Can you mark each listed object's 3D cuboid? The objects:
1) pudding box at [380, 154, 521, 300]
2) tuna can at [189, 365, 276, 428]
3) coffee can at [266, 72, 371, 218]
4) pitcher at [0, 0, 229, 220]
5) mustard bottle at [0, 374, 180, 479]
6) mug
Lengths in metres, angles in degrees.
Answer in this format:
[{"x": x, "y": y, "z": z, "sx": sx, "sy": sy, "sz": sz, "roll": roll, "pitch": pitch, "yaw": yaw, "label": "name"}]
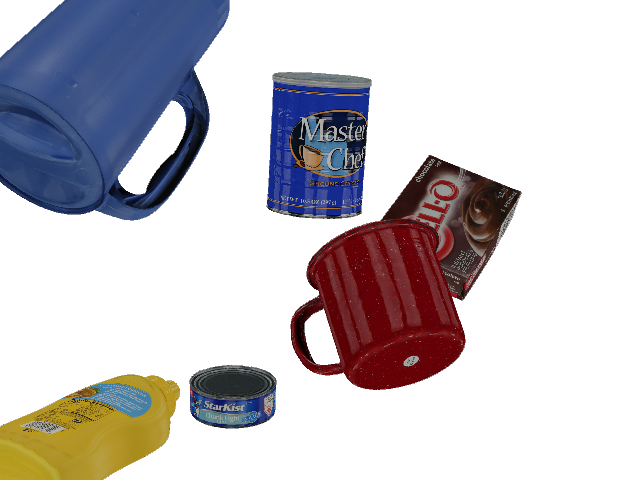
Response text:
[{"x": 0.106, "y": -0.013, "z": 0.906, "sx": 0.090, "sy": 0.039, "sz": 0.113, "roll": 25, "pitch": 51, "yaw": 18, "label": "pudding box"}, {"x": -0.086, "y": 0.153, "z": 1.051, "sx": 0.086, "sy": 0.034, "sz": 0.086, "roll": 2, "pitch": 14, "yaw": -1, "label": "tuna can"}, {"x": -0.002, "y": -0.101, "z": 1.117, "sx": 0.103, "sy": 0.140, "sz": 0.103, "roll": 3, "pitch": 13, "yaw": -1, "label": "coffee can"}, {"x": -0.166, "y": -0.139, "z": 0.881, "sx": 0.145, "sy": 0.149, "sz": 0.242, "roll": 12, "pitch": 50, "yaw": 25, "label": "pitcher"}, {"x": -0.178, "y": 0.151, "z": 0.854, "sx": 0.096, "sy": 0.058, "sz": 0.191, "roll": 5, "pitch": 16, "yaw": 30, "label": "mustard bottle"}, {"x": 0.034, "y": 0.050, "z": 0.701, "sx": 0.117, "sy": 0.081, "sz": 0.093, "roll": -23, "pitch": -31, "yaw": 12, "label": "mug"}]
